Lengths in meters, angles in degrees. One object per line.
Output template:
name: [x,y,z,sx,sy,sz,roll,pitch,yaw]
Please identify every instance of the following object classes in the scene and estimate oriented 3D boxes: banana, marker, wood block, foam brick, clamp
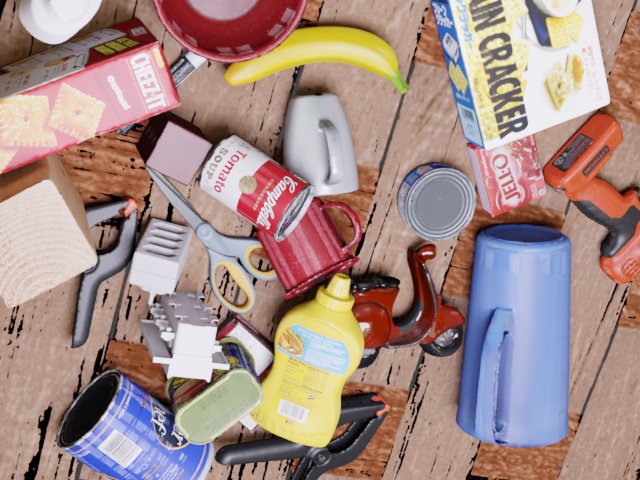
banana: [-0.002,-0.192,1.116,0.197,0.037,0.069,0,65,-10]
marker: [-0.167,-0.153,1.102,0.121,0.020,0.020,-43,113,1]
wood block: [-0.277,-0.027,1.010,0.090,0.206,0.091,-28,113,-6]
foam brick: [-0.151,-0.097,1.093,0.051,0.078,0.053,27,98,-23]
clamp: [-0.246,0.030,1.128,0.171,0.039,0.120,-40,114,-1]
clamp: [-0.014,0.244,1.255,0.210,0.036,0.164,-39,129,-3]

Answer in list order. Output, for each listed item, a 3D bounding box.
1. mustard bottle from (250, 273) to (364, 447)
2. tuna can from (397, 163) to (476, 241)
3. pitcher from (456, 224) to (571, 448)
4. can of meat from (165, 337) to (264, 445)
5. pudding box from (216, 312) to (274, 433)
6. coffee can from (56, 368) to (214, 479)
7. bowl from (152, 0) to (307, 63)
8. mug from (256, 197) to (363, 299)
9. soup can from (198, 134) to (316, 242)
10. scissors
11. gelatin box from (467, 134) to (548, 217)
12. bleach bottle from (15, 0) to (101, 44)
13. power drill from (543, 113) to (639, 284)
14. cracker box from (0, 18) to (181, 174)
mustard bottle: [-0.005,0.124,1.157,0.096,0.058,0.192,21,109,9]
tuna can: [0.132,-0.044,1.215,0.086,0.034,0.086,-5,108,-15]
pitcher: [0.226,0.112,1.236,0.144,0.149,0.243,-3,105,-15]
can of meat: [-0.113,0.163,1.144,0.102,0.084,0.057,-36,111,0]
pudding box: [-0.088,0.151,1.213,0.090,0.039,0.113,-45,111,4]
coffee can: [-0.201,0.222,1.169,0.103,0.103,0.140,-47,113,2]
bowl: [-0.093,-0.261,1.068,0.162,0.055,0.162,-5,109,-15]
mug: [-0.008,0.001,1.144,0.117,0.093,0.081,-32,82,29]
soup can: [-0.065,-0.054,1.086,0.102,0.068,0.068,34,97,11]
scissors: [-0.106,-0.012,1.167,0.096,0.016,0.201,-26,113,-8]
gelatin box: [0.216,-0.080,1.229,0.073,0.030,0.089,-21,112,-8]
bleach bottle: [-0.222,-0.226,0.936,0.068,0.251,0.102,39,93,-23]
power drill: [0.369,-0.062,1.264,0.187,0.057,0.184,42,93,-23]
cracker box: [-0.250,-0.133,1.006,0.213,0.164,0.072,-22,114,-8]
